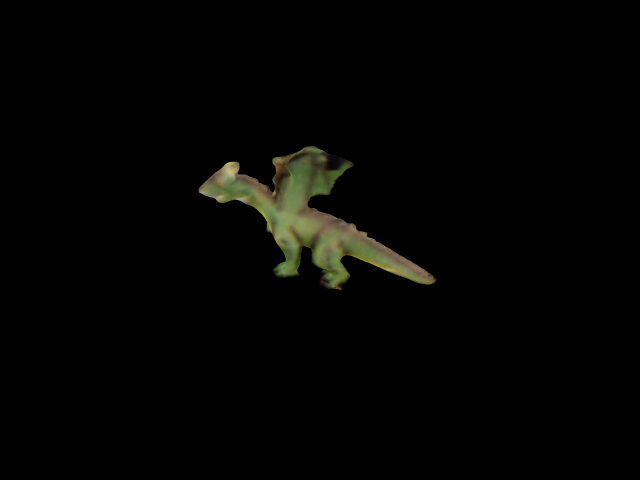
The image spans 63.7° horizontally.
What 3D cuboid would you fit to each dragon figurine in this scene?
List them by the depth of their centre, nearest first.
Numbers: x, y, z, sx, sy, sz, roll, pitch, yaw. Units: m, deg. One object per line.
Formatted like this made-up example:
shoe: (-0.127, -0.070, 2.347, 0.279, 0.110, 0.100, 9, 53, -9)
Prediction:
dragon figurine: (0.003, -0.043, 0.850, 0.410, 0.125, 0.237, 9, -42, 8)
